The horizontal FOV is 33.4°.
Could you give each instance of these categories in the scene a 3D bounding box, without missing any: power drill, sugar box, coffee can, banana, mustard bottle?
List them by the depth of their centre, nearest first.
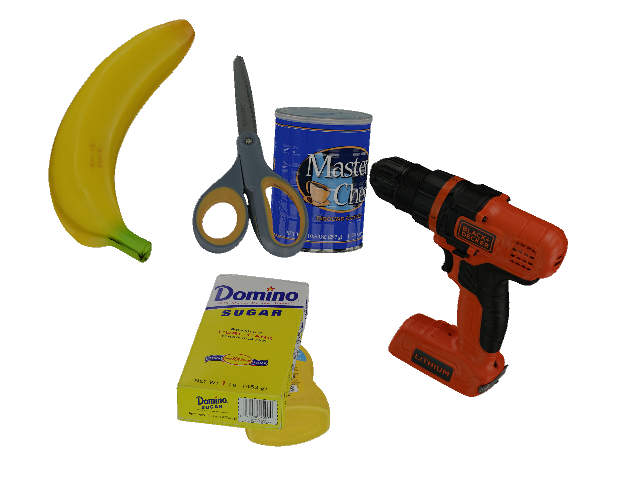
[{"bbox_3d":[-0.121,-0.064,0.638,0.069,0.197,0.037,8,-38,-6],"label":"banana"},{"bbox_3d":[0.111,0.032,0.934,0.185,0.188,0.057,29,41,27],"label":"power drill"},{"bbox_3d":[-0.067,0.096,0.972,0.093,0.048,0.176,6,34,3],"label":"sugar box"},{"bbox_3d":[-0.001,-0.066,1.132,0.103,0.140,0.103,4,12,-1],"label":"coffee can"},{"bbox_3d":[-0.054,0.162,1.261,0.096,0.058,0.192,-8,30,-9],"label":"mustard bottle"}]

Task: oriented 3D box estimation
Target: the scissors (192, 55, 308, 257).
[{"bbox_3d":[-0.072,-0.064,0.843,0.096,0.202,0.016,-18,-31,-14],"label":"scissors"}]
